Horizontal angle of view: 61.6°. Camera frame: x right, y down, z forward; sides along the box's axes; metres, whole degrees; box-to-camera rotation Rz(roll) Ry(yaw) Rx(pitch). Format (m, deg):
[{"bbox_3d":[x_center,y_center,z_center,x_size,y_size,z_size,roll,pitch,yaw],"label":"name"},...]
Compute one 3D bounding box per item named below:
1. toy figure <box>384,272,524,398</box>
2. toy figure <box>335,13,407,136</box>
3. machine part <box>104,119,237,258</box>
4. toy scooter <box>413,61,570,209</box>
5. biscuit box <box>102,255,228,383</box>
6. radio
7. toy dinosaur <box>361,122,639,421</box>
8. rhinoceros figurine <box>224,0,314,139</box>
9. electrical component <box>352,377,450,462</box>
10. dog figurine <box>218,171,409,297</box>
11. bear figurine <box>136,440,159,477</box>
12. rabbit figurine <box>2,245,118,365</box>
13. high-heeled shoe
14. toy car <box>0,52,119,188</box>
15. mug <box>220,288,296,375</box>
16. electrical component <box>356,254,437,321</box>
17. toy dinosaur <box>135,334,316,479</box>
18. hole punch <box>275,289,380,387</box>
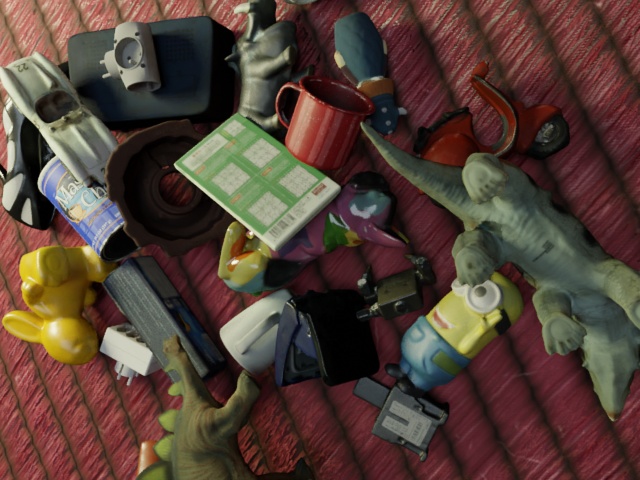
[{"bbox_3d":[0.160,0.110,0.642,0.180,0.089,0.082,-52,58,13],"label":"toy figure"},{"bbox_3d":[0.063,-0.204,0.675,0.064,0.058,0.154,-17,92,22],"label":"toy figure"},{"bbox_3d":[-0.188,-0.066,0.702,0.179,0.056,0.179,0,91,-22],"label":"machine part"},{"bbox_3d":[0.183,-0.129,0.633,0.184,0.075,0.135,-28,84,12],"label":"toy scooter"},{"bbox_3d":[-0.219,0.119,0.764,0.063,0.059,0.203,-40,81,12],"label":"biscuit box"},{"bbox_3d":[-0.235,-0.227,0.752,0.230,0.073,0.131,-1,93,18],"label":"radio"},{"bbox_3d":[0.220,0.003,0.558,0.131,0.192,0.405,-44,86,20],"label":"toy dinosaur"},{"bbox_3d":[-0.071,-0.222,0.709,0.112,0.073,0.190,7,96,27],"label":"rhinoceros figurine"},{"bbox_3d":[0.097,0.214,0.682,0.119,0.048,0.074,30,98,12],"label":"electrical component"},{"bbox_3d":[-0.001,-0.002,0.675,0.219,0.108,0.191,15,94,13],"label":"dog figurine"},{"bbox_3d":[-0.154,0.356,0.737,0.196,0.120,0.132,2,48,-8],"label":"bear figurine"},{"bbox_3d":[-0.381,0.100,0.780,0.162,0.122,0.173,-17,88,21],"label":"rabbit figurine"},{"bbox_3d":[-0.402,-0.135,0.801,0.248,0.086,0.145,-44,84,17],"label":"high-heeled shoe"},{"bbox_3d":[-0.335,-0.156,0.705,0.073,0.056,0.202,-38,86,-25],"label":"toy car"},{"bbox_3d":[-0.070,0.111,0.701,0.107,0.109,0.081,-43,77,0],"label":"mug"},{"bbox_3d":[0.093,0.057,0.671,0.102,0.078,0.045,-19,111,21],"label":"electrical component"},{"bbox_3d":[-0.096,0.326,0.638,0.198,0.105,0.471,-30,73,-7],"label":"toy dinosaur"},{"bbox_3d":[0.002,0.122,0.670,0.092,0.142,0.116,-24,72,40],"label":"hole punch"}]
